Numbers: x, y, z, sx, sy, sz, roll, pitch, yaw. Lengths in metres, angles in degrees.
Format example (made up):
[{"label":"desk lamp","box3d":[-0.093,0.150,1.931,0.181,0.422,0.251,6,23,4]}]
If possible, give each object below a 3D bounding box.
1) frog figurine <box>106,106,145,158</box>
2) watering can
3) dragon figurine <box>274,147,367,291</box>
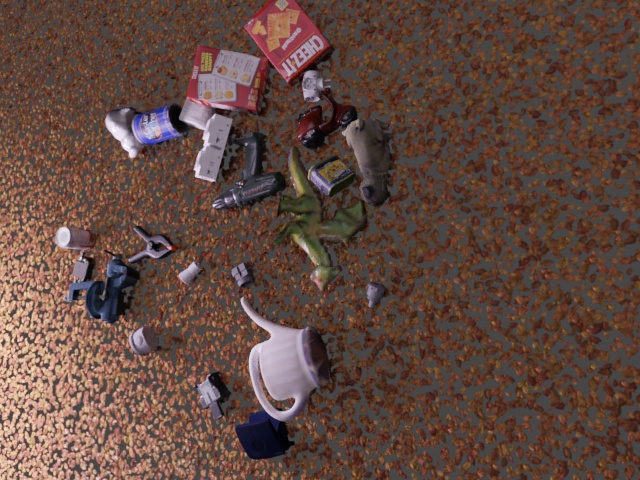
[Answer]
[{"label":"frog figurine","box3d":[-0.626,-0.342,1.665,0.123,0.160,0.136,-1,-5,-18]},{"label":"watering can","box3d":[-0.096,0.287,1.354,0.223,0.353,0.103,-23,-21,17]},{"label":"dragon figurine","box3d":[0.004,-0.070,1.384,0.243,0.417,0.120,6,-20,6]}]
